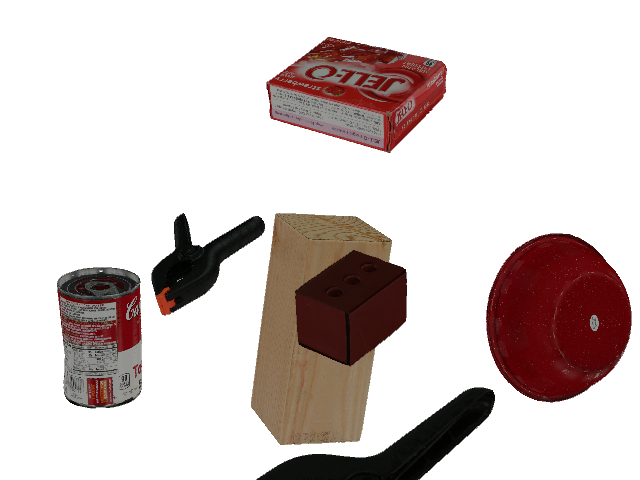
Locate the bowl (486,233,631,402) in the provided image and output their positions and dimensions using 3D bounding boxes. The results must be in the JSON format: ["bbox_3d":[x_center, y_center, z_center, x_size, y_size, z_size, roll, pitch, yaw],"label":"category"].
[{"bbox_3d":[0.236,0.074,0.994,0.161,0.162,0.055,0,1,-27],"label":"bowl"}]

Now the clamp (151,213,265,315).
[{"bbox_3d":[-0.136,0.021,1.244,0.120,0.039,0.171,-8,37,21],"label":"clamp"}]

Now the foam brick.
[{"bbox_3d":[0.025,0.051,0.825,0.053,0.051,0.078,19,36,33],"label":"foam brick"}]

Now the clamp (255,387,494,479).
[{"bbox_3d":[0.032,0.155,0.650,0.210,0.036,0.164,-7,30,2],"label":"clamp"}]

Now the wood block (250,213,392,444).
[{"bbox_3d":[-0.002,0.085,1.043,0.090,0.206,0.091,2,16,-23],"label":"wood block"}]

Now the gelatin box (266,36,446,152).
[{"bbox_3d":[0.023,-0.094,0.665,0.089,0.030,0.073,18,41,27],"label":"gelatin box"}]

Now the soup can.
[{"bbox_3d":[-0.185,0.082,0.897,0.068,0.102,0.068,2,18,-1],"label":"soup can"}]
